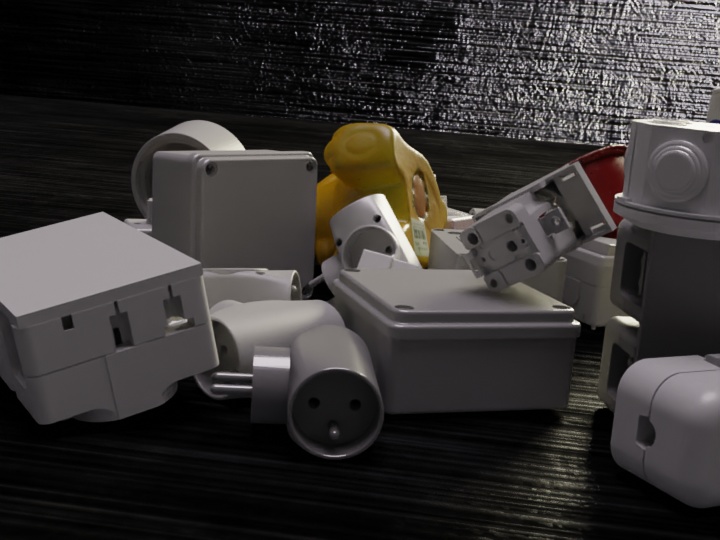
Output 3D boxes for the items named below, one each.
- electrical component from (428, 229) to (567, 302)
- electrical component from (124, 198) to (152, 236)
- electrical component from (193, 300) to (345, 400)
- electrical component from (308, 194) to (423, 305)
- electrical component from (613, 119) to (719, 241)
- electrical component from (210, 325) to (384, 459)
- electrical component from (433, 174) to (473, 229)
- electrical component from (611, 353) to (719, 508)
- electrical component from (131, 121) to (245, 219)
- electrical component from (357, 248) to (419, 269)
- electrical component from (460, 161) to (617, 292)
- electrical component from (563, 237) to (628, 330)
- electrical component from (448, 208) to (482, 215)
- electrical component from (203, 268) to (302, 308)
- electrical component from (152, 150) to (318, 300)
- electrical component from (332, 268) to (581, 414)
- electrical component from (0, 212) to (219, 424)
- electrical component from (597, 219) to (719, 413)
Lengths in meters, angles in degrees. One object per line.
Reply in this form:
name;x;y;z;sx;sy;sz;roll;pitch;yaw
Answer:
electrical component;0.092;0.010;0.753;0.078;0.057;0.113;3;11;-8
electrical component;-0.147;-0.035;0.833;0.066;0.076;0.047;0;12;-21
electrical component;-0.061;0.038;0.587;0.079;0.043;0.077;14;15;42
electrical component;0.000;0.000;0.747;0.079;0.077;0.044;-31;-13;18
electrical component;0.166;-0.045;0.522;0.080;0.051;0.080;4;12;-1
electrical component;-0.031;0.055;0.513;0.079;0.043;0.077;3;11;-4
electrical component;0.058;-0.045;0.932;0.083;0.075;0.047;0;6;38
electrical component;0.170;0.071;0.483;0.095;0.053;0.059;-1;13;-26
electrical component;-0.159;-0.080;0.991;0.108;0.108;0.060;8;18;18
electrical component;0.024;0.020;0.686;0.055;0.066;0.048;15;-21;12
electrical component;0.092;-0.022;0.589;0.064;0.042;0.081;-32;3;-42
electrical component;0.199;0.006;0.801;0.096;0.061;0.062;0;12;-22
electrical component;0.100;-0.037;1.022;0.055;0.045;0.045;3;11;-7
electrical component;-0.074;0.022;0.660;0.077;0.044;0.079;0;-1;6
electrical component;-0.087;-0.029;0.748;0.056;0.108;0.109;11;13;43
electrical component;0.049;0.037;0.601;0.109;0.056;0.109;1;12;-18
electrical component;-0.145;0.022;0.554;0.089;0.061;0.150;-18;21;-27
electrical component;0.229;0.031;0.574;0.186;0.105;0.060;3;12;-6
